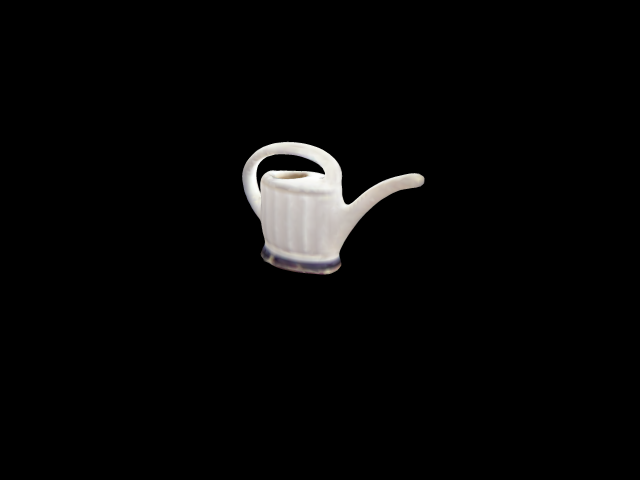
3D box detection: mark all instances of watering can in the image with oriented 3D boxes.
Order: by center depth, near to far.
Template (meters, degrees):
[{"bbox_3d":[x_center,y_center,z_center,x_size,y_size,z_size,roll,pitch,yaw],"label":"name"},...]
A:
[{"bbox_3d":[0.003,-0.043,0.850,0.349,0.221,0.105,15,25,33],"label":"watering can"}]
